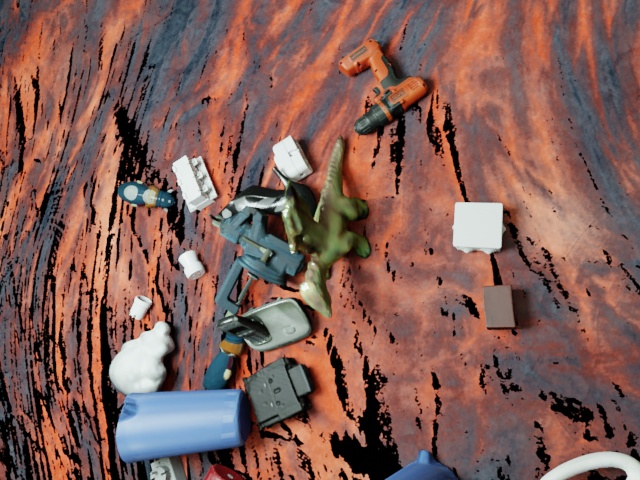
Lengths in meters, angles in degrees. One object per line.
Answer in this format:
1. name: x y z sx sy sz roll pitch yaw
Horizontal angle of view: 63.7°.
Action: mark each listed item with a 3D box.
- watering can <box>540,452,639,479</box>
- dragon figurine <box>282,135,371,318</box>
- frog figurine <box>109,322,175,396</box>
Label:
1. watering can: 0.494 0.429 0.775 0.346 0.103 0.228 -26 69 12
2. dragon figurine: 0.003 -0.052 1.024 0.121 0.241 0.415 -10 74 23
3. frog figurine: -0.386 0.263 1.141 0.139 0.122 0.158 35 102 43
